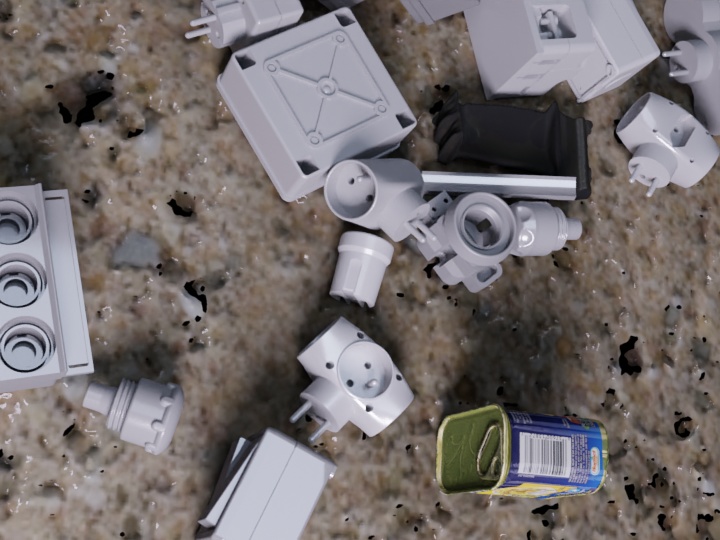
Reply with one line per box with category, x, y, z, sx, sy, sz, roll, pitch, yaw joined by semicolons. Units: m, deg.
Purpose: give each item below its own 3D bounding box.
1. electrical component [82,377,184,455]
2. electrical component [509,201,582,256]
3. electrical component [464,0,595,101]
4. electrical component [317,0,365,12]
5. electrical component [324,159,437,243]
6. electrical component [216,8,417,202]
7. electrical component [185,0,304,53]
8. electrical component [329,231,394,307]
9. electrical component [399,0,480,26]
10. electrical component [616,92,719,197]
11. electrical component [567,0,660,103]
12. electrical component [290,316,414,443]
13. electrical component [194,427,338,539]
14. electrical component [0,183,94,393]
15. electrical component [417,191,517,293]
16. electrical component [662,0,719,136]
electrical component;-0.149;0.090;0.702;0.062;0.048;0.048;19;69;-7
electrical component;0.144;-0.032;0.846;0.062;0.043;0.043;-1;75;-22
electrical component;0.131;-0.226;0.873;0.062;0.089;0.150;-8;77;-22
electrical component;-0.029;-0.264;0.813;0.056;0.109;0.108;-23;81;16
electrical component;0.023;-0.047;0.780;0.079;0.044;0.077;45;24;17
electrical component;-0.033;-0.123;0.801;0.109;0.056;0.108;-29;85;-25
electrical component;-0.092;-0.186;0.793;0.077;0.066;0.047;-22;83;-24
electrical component;0.000;0.000;0.786;0.040;0.040;0.046;20;74;-14
electrical component;0.047;-0.263;0.840;0.056;0.109;0.108;-17;78;15
electrical component;0.251;-0.096;0.904;0.077;0.043;0.079;38;66;-6
electrical component;0.199;-0.202;0.906;0.061;0.062;0.096;-26;84;-25
electrical component;-0.015;0.086;0.752;0.077;0.044;0.079;48;65;-2
electrical component;-0.068;0.156;0.702;0.061;0.062;0.096;31;66;-9
electrical component;-0.220;0.014;0.688;0.079;0.063;0.121;-7;77;-22
electrical component;0.083;-0.026;0.814;0.058;0.057;0.078;-36;89;-25
electrical component;0.298;-0.184;0.942;0.074;0.052;0.138;-11;78;-22
